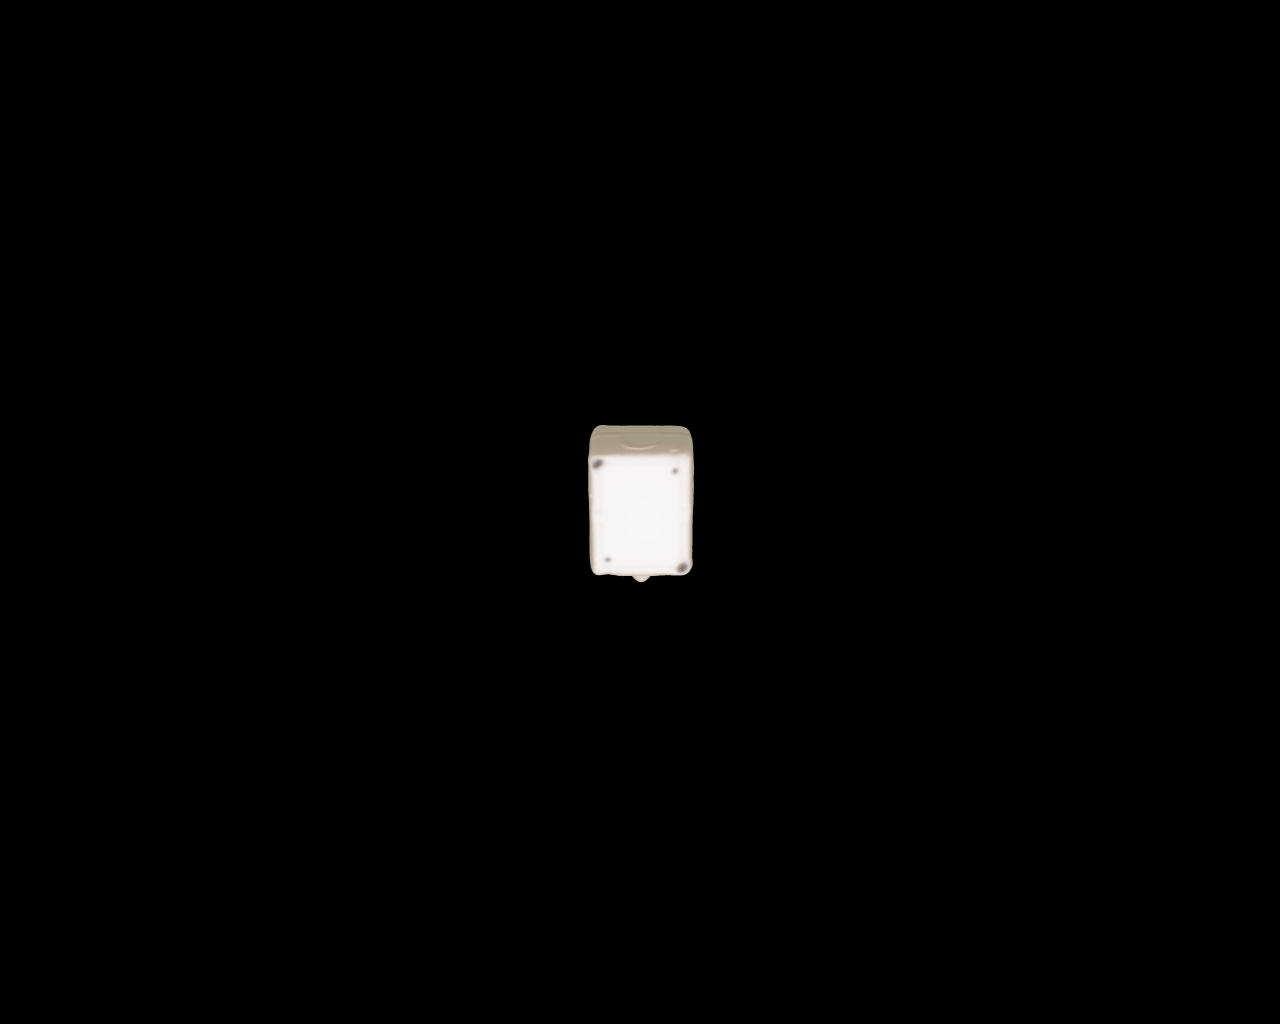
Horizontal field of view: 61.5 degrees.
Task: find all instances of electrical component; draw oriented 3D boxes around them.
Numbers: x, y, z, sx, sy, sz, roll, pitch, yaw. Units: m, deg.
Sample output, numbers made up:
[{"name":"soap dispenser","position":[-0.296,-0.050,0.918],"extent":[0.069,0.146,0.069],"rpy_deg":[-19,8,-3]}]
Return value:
[{"name":"electrical component","position":[0.001,-0.003,0.650],"extent":[0.062,0.096,0.061],"rpy_deg":[0,24,0]}]
